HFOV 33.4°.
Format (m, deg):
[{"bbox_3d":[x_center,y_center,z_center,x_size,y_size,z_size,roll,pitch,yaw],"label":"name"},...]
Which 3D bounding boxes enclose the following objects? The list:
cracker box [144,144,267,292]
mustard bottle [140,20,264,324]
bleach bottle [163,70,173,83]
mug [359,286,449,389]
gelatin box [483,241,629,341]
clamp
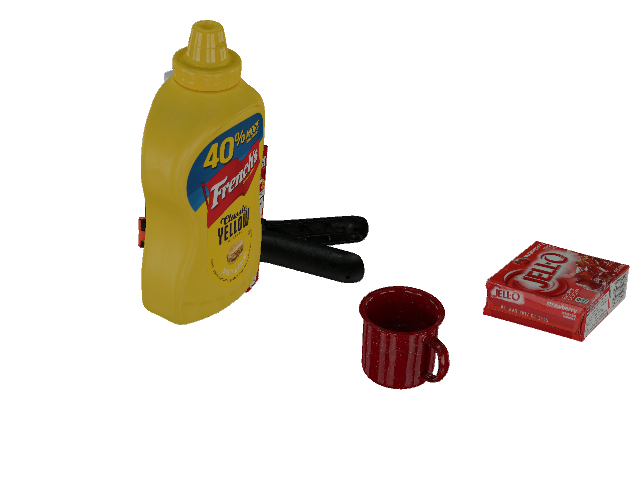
[{"bbox_3d":[-0.170,-0.040,1.553,0.164,0.214,0.072,9,22,10],"label":"cracker box"},{"bbox_3d":[-0.073,-0.046,0.672,0.058,0.192,0.096,24,38,26],"label":"mustard bottle"},{"bbox_3d":[-0.135,-0.054,1.128,0.068,0.251,0.102,5,27,24],"label":"bleach bottle"},{"bbox_3d":[0.095,0.113,1.167,0.093,0.081,0.117,-25,40,-36],"label":"mug"},{"bbox_3d":[0.166,0.034,0.750,0.073,0.030,0.089,16,27,31],"label":"gelatin box"},{"bbox_3d":[-0.055,0.002,0.929,0.210,0.036,0.164,2,13,-4],"label":"clamp"}]
